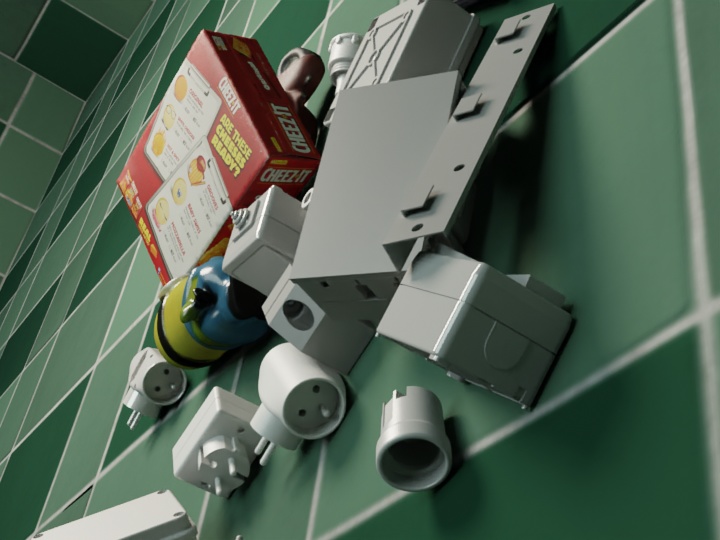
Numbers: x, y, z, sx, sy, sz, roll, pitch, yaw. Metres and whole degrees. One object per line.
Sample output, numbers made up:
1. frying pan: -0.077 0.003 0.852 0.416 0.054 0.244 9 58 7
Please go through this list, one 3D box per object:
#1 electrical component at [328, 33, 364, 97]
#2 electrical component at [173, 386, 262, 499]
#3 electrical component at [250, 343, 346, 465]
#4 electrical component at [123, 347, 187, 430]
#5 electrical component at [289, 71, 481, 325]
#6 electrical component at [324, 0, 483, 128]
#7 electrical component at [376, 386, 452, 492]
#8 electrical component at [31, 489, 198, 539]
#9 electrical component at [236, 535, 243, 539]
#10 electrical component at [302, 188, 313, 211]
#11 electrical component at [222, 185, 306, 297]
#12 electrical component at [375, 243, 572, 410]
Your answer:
1. electrical component: -0.009 -0.188 1.011 0.048 0.048 0.062 -28 45 54
2. electrical component: -0.102 0.138 0.801 0.065 0.047 0.076 -55 22 13
3. electrical component: -0.050 0.097 0.741 0.079 0.043 0.077 -59 21 4
4. electrical component: -0.209 0.121 1.067 0.079 0.043 0.077 -62 21 -5
5. electrical component: 0.023 -0.045 0.693 0.089 0.061 0.150 -4 57 29
6. electrical component: 0.033 -0.155 0.857 0.109 0.056 0.108 -4 59 65
7. electrical component: 0.029 0.090 0.582 0.040 0.040 0.046 -50 18 25
8. electrical component: -0.174 0.209 0.773 0.078 0.113 0.057 -168 63 -68
9. electrical component: -0.089 0.207 0.685 0.066 0.047 0.076 -39 30 43
10. electrical component: -0.014 -0.039 0.807 0.048 0.062 0.048 -48 25 30
11. electrical component: -0.061 -0.014 0.834 0.062 0.096 0.061 -37 32 46
12. electrical component: 0.057 0.025 0.568 0.061 0.062 0.096 -62 21 -5
